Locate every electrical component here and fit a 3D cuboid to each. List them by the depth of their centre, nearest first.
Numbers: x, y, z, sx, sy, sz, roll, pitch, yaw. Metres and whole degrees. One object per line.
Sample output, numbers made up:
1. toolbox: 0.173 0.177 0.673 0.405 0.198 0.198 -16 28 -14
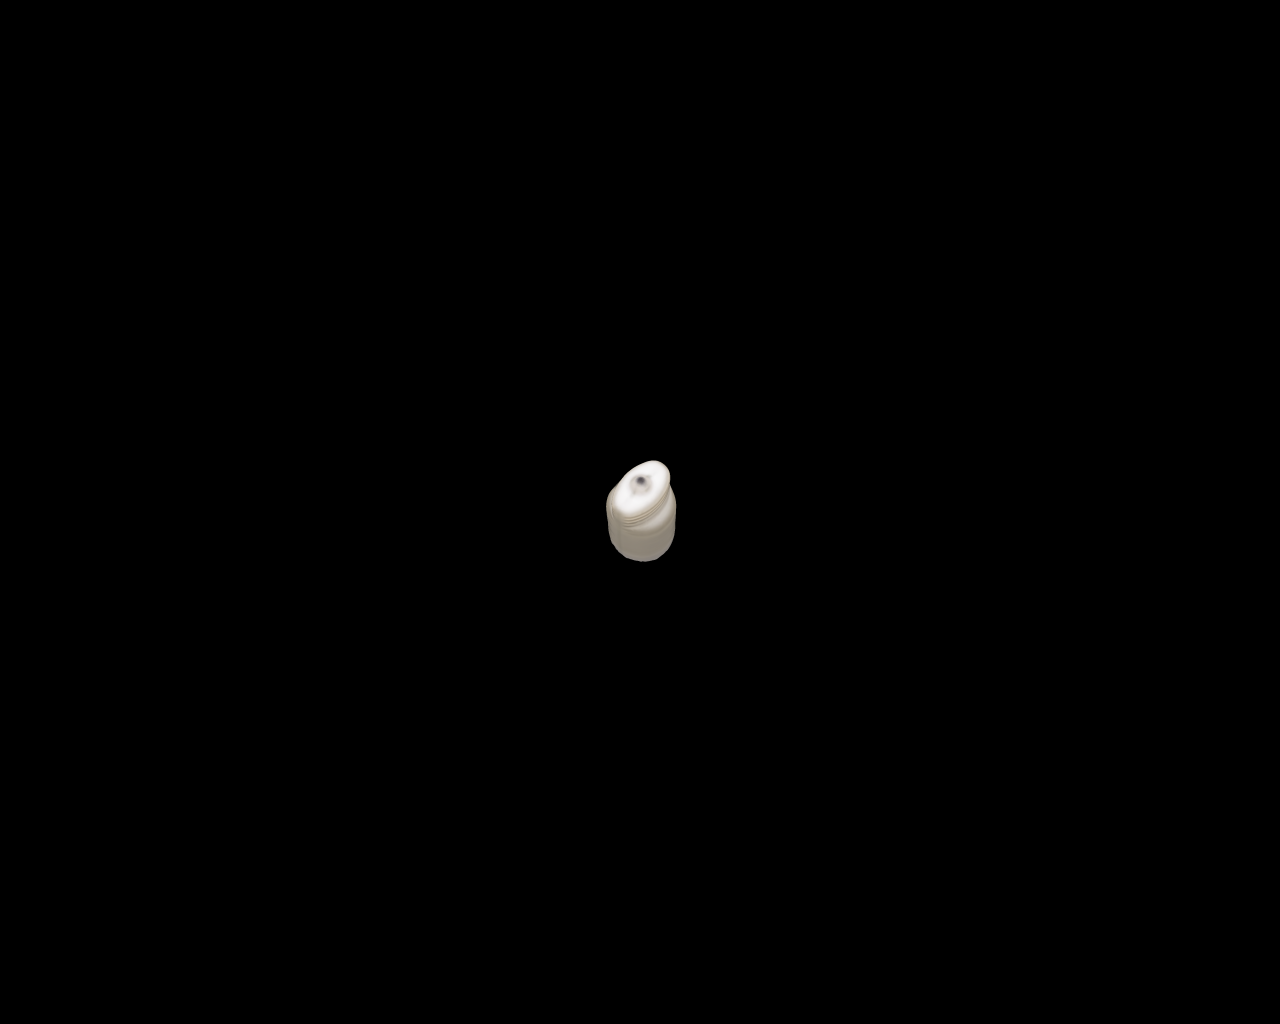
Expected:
1. electrical component: 0.001 -0.003 0.650 0.043 0.043 0.080 0 -24 0
